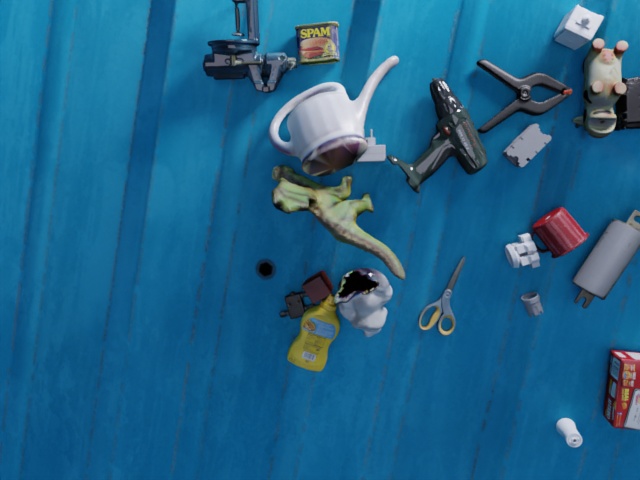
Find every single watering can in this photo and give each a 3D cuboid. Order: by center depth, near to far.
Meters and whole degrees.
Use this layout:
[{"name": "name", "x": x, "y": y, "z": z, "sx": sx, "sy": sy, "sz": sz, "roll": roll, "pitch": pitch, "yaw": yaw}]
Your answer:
[{"name": "watering can", "x": 0.046, "y": -0.277, "z": 1.167, "sx": 0.346, "sy": 0.102, "sz": 0.228, "roll": -24, "pitch": 64, "yaw": 10}]

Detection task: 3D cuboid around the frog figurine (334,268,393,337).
[{"name": "frog figurine", "x": 0.114, "y": 0.148, "z": 1.230, "sx": 0.137, "sy": 0.125, "sz": 0.156, "roll": -33, "pitch": 127, "yaw": 3}]

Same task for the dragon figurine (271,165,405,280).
[{"name": "dragon figurine", "x": 0.003, "y": -0.056, "z": 1.117, "sx": 0.242, "sy": 0.418, "sz": 0.120, "roll": 7, "pitch": 119, "yaw": -31}]
